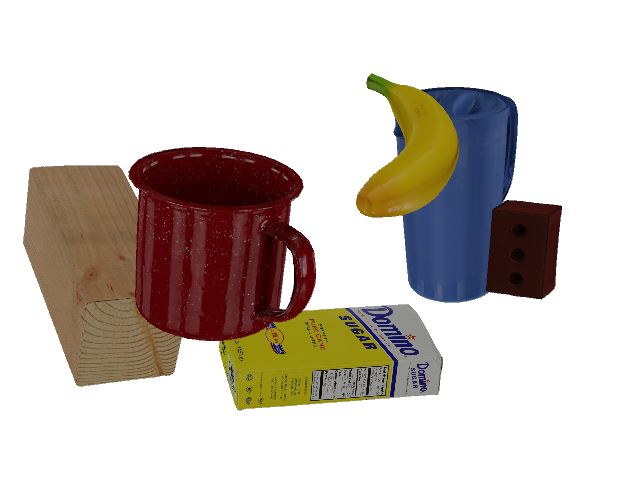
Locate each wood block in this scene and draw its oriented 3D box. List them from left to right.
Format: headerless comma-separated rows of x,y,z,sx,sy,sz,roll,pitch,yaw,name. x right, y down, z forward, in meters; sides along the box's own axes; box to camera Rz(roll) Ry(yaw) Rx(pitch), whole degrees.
-0.197,0.024,0.956,0.090,0.091,0.206,-3,36,-28,wood block

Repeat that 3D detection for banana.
0.062,-0.062,0.742,0.069,0.037,0.197,4,30,2,banana

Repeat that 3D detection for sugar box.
0.007,0.097,0.914,0.176,0.048,0.093,-5,29,-12,sugar box

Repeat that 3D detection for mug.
-0.050,0.006,0.579,0.117,0.081,0.093,22,28,31,mug

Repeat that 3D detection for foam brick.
0.181,0.007,0.948,0.053,0.078,0.051,8,16,24,foam brick

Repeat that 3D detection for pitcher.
0.164,-0.057,1.274,0.149,0.243,0.145,-1,24,5,pitcher
